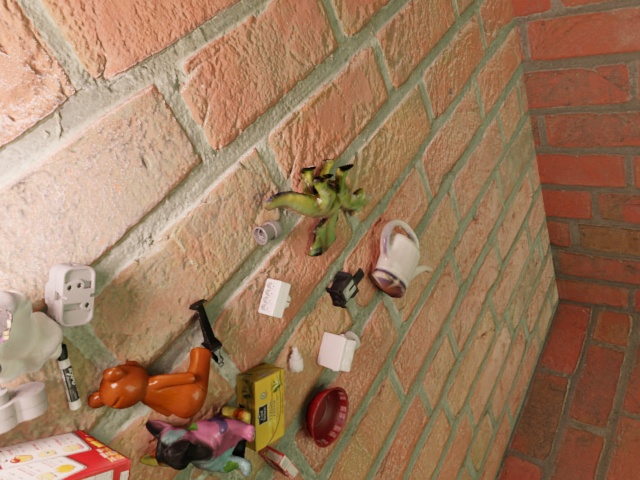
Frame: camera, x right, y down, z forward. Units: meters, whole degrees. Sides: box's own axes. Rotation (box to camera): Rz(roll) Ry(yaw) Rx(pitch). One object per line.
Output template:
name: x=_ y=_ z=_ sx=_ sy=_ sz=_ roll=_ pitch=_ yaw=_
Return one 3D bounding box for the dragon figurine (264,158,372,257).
dragon figurine: x=0.004 y=-0.066 z=1.302 sx=0.416 sy=0.123 sz=0.238 roll=-32 pitch=127 yaw=-43

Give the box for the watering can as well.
watering can: x=0.268 y=0.086 z=1.637 sx=0.341 sy=0.104 sz=0.228 roll=49 pitch=59 yaw=-42

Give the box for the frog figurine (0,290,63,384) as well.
frog figurine: x=-0.460 y=0.142 z=0.769 sx=0.159 sy=0.122 sz=0.138 roll=21 pitch=66 yaw=-87
